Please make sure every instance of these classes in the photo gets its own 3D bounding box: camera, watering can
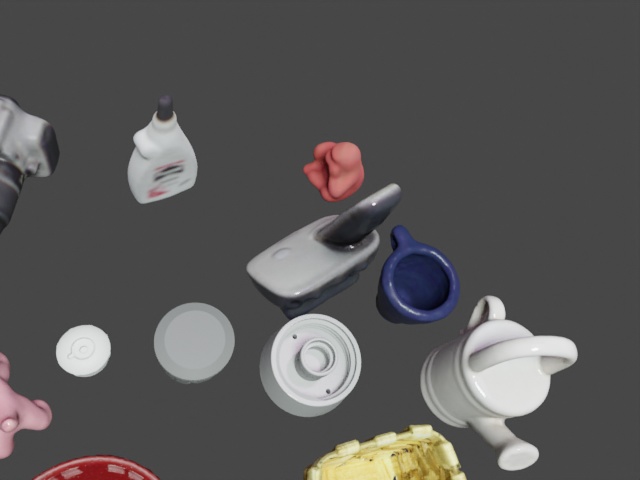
[{"bbox_3d":[-0.363,-0.079,0.591,0.143,0.100,0.137,10,64,-11],"label":"camera"},{"bbox_3d":[0.191,0.143,0.597,0.101,0.194,0.173,-14,71,-21],"label":"watering can"}]

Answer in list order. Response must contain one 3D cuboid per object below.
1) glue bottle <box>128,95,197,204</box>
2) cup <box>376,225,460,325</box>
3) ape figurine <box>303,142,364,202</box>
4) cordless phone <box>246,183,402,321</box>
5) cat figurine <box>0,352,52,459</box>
[{"bbox_3d":[-0.168,-0.099,0.614,0.078,0.173,0.037,-27,76,-24],"label":"glue bottle"},{"bbox_3d":[0.097,0.050,0.668,0.092,0.095,0.117,-13,71,-21],"label":"cup"},{"bbox_3d":[0.024,-0.091,0.711,0.076,0.092,0.078,11,64,-11],"label":"ape figurine"},{"bbox_3d":[0.006,0.002,0.612,0.148,0.185,0.094,-34,79,-26],"label":"cordless phone"},{"bbox_3d":[-0.307,0.128,0.505,0.128,0.117,0.067,43,63,6],"label":"cat figurine"}]
